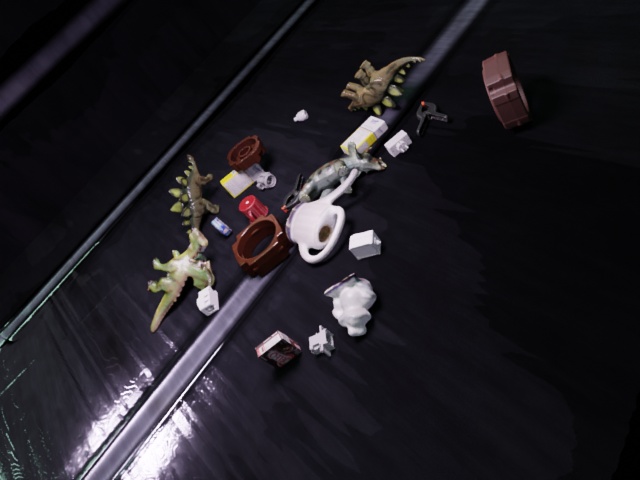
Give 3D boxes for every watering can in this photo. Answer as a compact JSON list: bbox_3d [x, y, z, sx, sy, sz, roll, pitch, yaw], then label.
[{"bbox_3d":[0.005,-0.089,1.759,0.225,0.103,0.351,10,73,44],"label":"watering can"}]

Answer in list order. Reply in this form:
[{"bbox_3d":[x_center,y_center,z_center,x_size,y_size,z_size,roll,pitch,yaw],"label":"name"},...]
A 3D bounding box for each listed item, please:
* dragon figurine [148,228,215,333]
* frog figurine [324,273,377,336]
[{"bbox_3d":[-0.511,0.157,1.945,0.243,0.121,0.413,4,83,25],"label":"dragon figurine"},{"bbox_3d":[0.102,0.189,1.467,0.137,0.121,0.161,-29,76,3],"label":"frog figurine"}]
